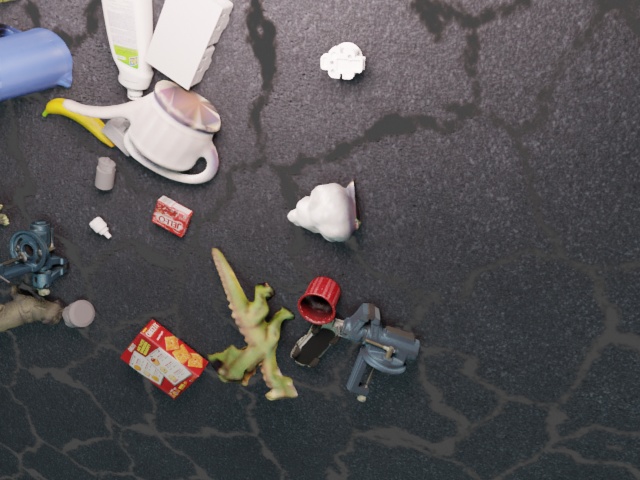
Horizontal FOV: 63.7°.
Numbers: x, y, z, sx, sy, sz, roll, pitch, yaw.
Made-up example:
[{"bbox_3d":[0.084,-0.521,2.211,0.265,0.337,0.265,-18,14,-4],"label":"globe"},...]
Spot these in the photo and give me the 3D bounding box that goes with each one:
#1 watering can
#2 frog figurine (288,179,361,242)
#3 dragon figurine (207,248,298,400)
[{"bbox_3d":[-0.361,-0.251,1.107,0.345,0.106,0.220,32,127,-20],"label":"watering can"},{"bbox_3d":[0.003,-0.056,1.107,0.159,0.126,0.134,-7,137,10],"label":"frog figurine"},{"bbox_3d":[-0.188,0.236,1.275,0.120,0.248,0.406,-29,109,36],"label":"dragon figurine"}]
